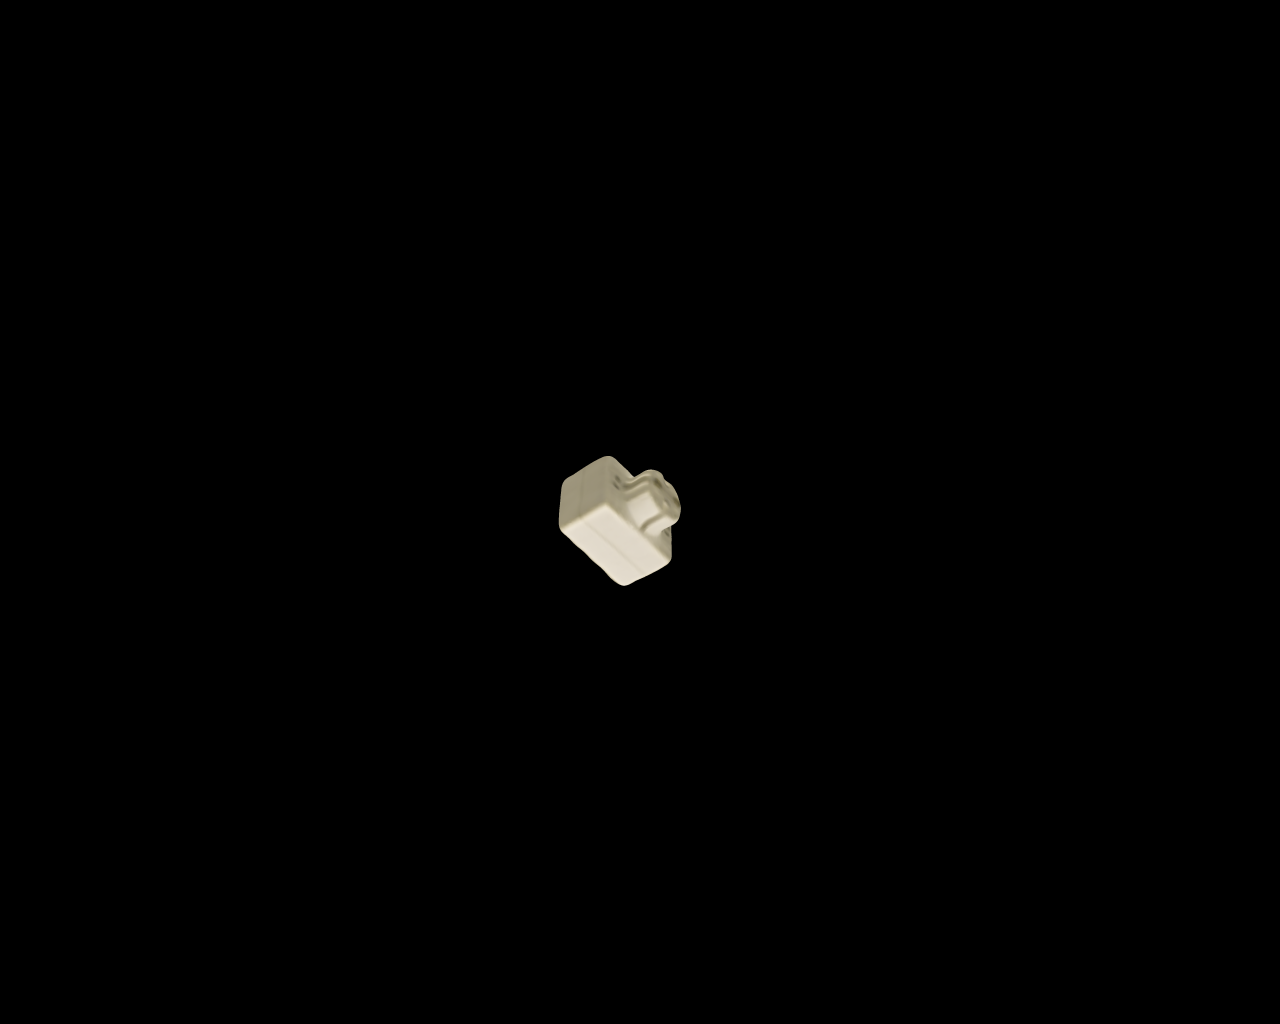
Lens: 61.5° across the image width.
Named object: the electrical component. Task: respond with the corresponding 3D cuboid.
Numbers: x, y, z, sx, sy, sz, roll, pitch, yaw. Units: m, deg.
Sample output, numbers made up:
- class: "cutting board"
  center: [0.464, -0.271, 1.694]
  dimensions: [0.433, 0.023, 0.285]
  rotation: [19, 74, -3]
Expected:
- class: "electrical component"
  center: [0.001, -0.003, 0.650]
  dimensions: [0.076, 0.047, 0.065]
  rotation: [-29, -54, 24]
